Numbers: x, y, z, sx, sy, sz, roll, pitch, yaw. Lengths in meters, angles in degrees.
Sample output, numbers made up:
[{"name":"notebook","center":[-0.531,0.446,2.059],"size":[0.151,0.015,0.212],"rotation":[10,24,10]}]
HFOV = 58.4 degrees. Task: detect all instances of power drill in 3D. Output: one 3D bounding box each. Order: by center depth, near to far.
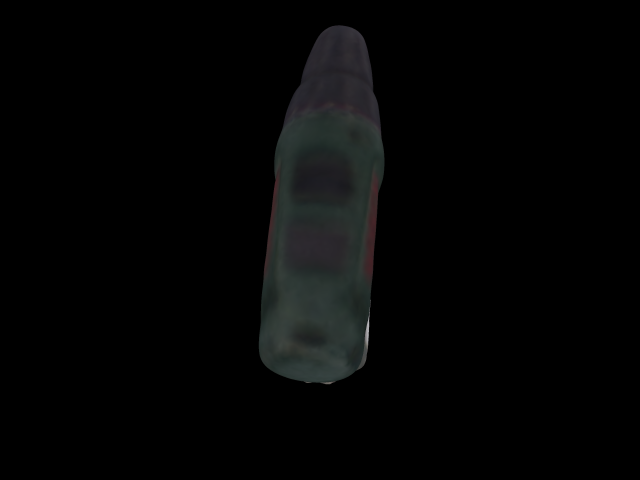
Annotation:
[{"name":"power drill","center":[0.004,0.001,0.400],"size":[0.075,0.208,0.229],"rotation":[3,54,3]}]
